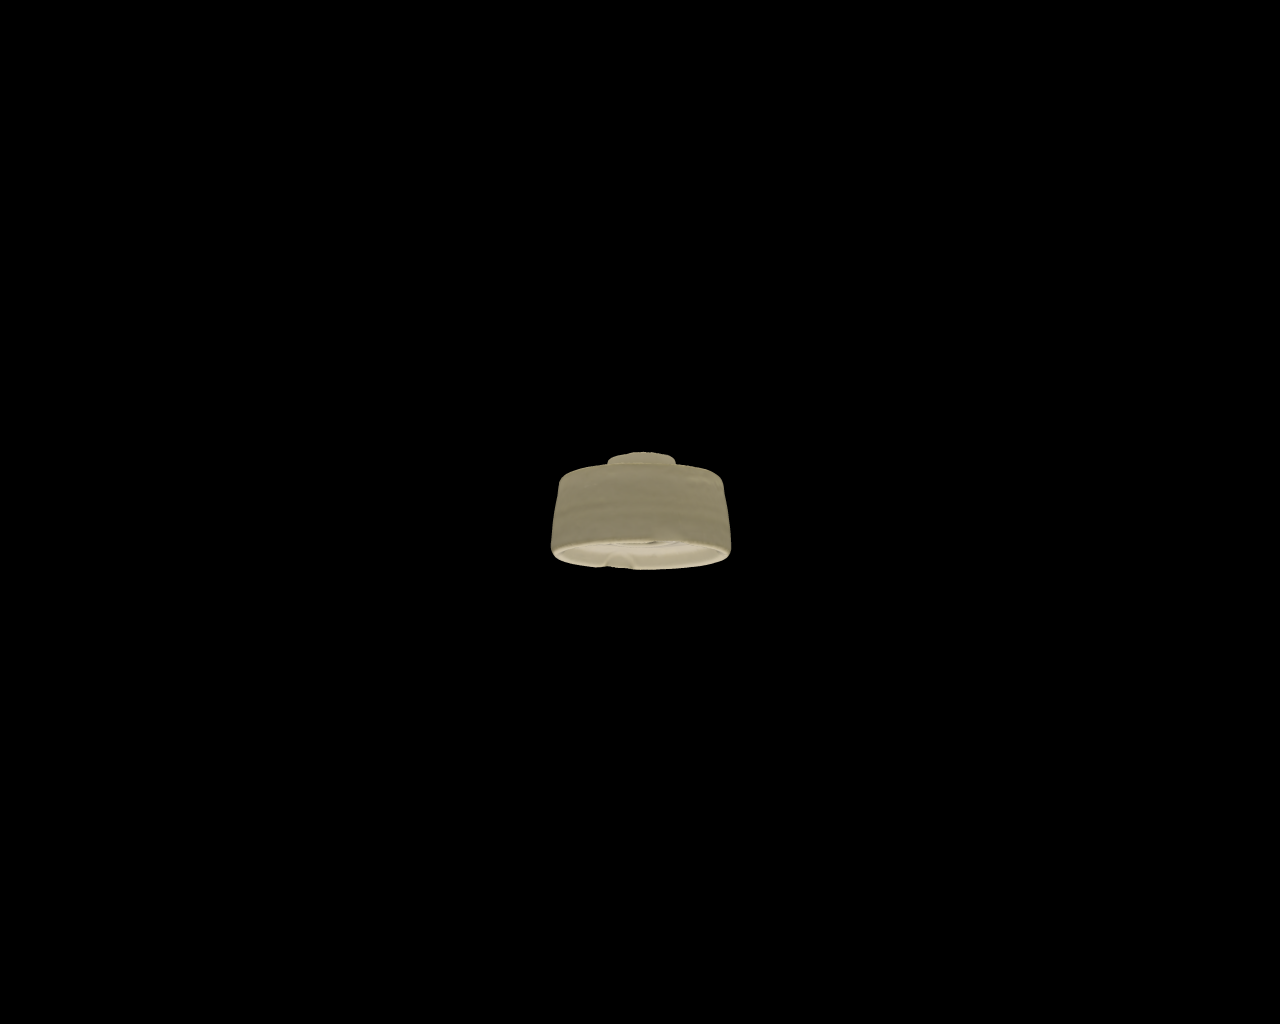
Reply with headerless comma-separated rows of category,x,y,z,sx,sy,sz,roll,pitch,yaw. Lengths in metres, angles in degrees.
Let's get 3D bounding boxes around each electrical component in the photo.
electrical component,0.001,-0.003,0.650,0.108,0.060,0.108,0,-11,0
